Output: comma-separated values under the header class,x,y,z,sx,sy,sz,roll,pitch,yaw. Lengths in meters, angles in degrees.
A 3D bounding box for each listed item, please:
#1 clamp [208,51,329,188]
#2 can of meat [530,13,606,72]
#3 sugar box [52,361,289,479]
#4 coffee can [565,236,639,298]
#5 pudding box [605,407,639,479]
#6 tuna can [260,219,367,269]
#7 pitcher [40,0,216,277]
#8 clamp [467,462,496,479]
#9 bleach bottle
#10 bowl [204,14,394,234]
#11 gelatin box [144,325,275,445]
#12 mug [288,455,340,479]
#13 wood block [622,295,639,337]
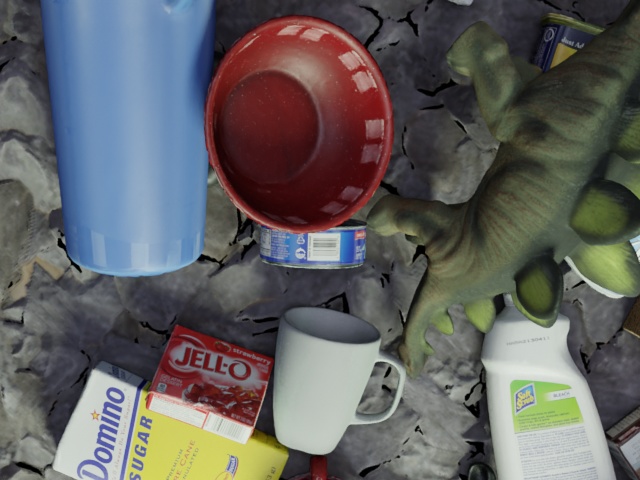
class,x,y,z,sx,sy,sz,roll,pitch,yaw
clamp,-0.040,-0.107,0.869,0.171,0.039,0.120,-4,101,5
can of meat,0.217,-0.127,0.865,0.102,0.057,0.084,17,96,-2
sugar box,-0.123,0.178,0.883,0.176,0.048,0.093,23,93,-5
coffee can,0.258,-0.034,0.821,0.103,0.102,0.141,47,123,-4
pudding box,0.308,0.186,0.900,0.090,0.039,0.113,-37,97,-2
tuna can,-0.006,0.001,0.853,0.086,0.086,0.034,2,96,-2
pitcher,-0.148,-0.104,0.813,0.145,0.149,0.243,3,109,1
clamp,0.113,0.312,0.877,0.164,0.036,0.210,-26,103,-34
bleach bottle,0.193,0.155,0.884,0.102,0.068,0.251,-9,92,-4
bowl,-0.024,-0.086,0.807,0.161,0.055,0.162,-3,96,-30
gelatin box,-0.089,0.116,0.866,0.089,0.073,0.030,21,135,-4
mug,-0.003,0.235,0.873,0.093,0.081,0.117,6,94,-2
wood block,0.368,0.088,0.869,0.206,0.091,0.090,28,93,-3
